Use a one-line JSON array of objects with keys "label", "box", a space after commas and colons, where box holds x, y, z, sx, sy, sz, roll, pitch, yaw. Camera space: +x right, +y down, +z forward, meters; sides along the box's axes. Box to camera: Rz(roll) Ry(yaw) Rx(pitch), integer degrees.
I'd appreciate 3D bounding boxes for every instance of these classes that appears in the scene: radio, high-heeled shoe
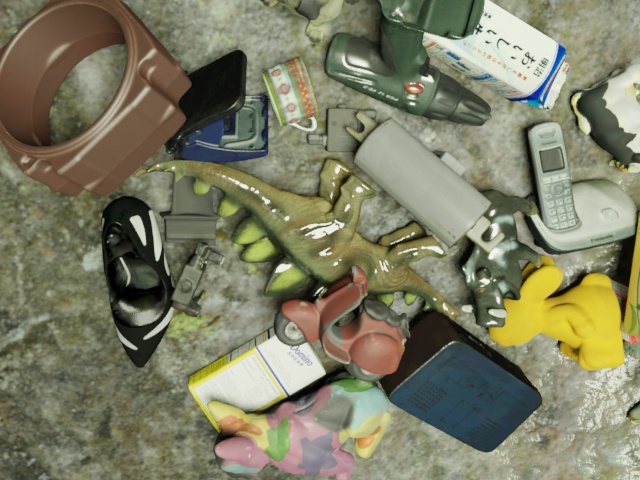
[{"label": "radio", "box": [0.201, 0.206, 0.768, 0.229, 0.073, 0.131, 34, 105, -28]}, {"label": "high-heeled shoe", "box": [-0.235, 0.066, 0.678, 0.086, 0.145, 0.248, 0, 101, -6]}]

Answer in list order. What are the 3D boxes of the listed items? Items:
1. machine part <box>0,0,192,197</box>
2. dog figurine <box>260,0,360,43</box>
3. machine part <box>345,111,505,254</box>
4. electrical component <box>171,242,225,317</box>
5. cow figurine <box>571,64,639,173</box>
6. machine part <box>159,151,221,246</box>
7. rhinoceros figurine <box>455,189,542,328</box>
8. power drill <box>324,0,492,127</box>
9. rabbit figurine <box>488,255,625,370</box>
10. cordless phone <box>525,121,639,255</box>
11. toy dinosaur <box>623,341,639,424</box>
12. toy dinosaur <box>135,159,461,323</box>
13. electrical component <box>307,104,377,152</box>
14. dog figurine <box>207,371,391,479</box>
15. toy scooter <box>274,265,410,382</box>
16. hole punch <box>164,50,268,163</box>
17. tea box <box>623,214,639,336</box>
[{"label": "machine part", "box": [-0.266, -0.168, 0.604, 0.201, 0.087, 0.201, -42, 70, 3]}, {"label": "dog figurine", "box": [0.010, -0.318, 0.600, 0.121, 0.191, 0.172, 23, 97, -12]}, {"label": "machine part", "box": [0.127, -0.072, 0.680, 0.243, 0.079, 0.079, 43, 95, 7]}, {"label": "electrical component", "box": [-0.163, 0.052, 0.714, 0.045, 0.078, 0.102, 23, 89, -12]}, {"label": "cow figurine", "box": [0.424, -0.149, 0.751, 0.098, 0.068, 0.167, -29, 101, 5]}, {"label": "machine part", "box": [-0.172, -0.061, 0.713, 0.084, 0.039, 0.138, 5, 103, -3]}, {"label": "rhinoceros figurine", "box": [0.242, 0.025, 0.740, 0.112, 0.073, 0.190, -3, 94, -32]}, {"label": "power drill", "box": [0.124, -0.218, 0.634, 0.232, 0.207, 0.086, 18, 82, 1]}, {"label": "rabbit figurine", "box": [0.333, 0.109, 0.778, 0.173, 0.122, 0.162, -5, 101, 13]}, {"label": "cordless phone", "box": [0.358, -0.080, 0.753, 0.147, 0.089, 0.184, -13, 100, -4]}, {"label": "toy dinosaur", "box": [0.580, 0.118, 0.811, 0.192, 0.131, 0.404, 10, 97, -22]}, {"label": "toy dinosaur", "box": [-0.001, -0.002, 0.711, 0.471, 0.105, 0.198, 35, 96, -14]}, {"label": "electrical component", "box": [0.029, -0.151, 0.725, 0.094, 0.021, 0.063, -1, 102, -6]}, {"label": "dog figurine", "box": [-0.037, 0.247, 0.721, 0.219, 0.109, 0.191, 18, 115, -31]}, {"label": "toy scooter", "box": [0.045, 0.100, 0.670, 0.184, 0.075, 0.135, 27, 115, -21]}, {"label": "hole punch", "box": [-0.123, -0.152, 0.658, 0.116, 0.142, 0.092, -16, 145, 18]}, {"label": "tea box", "box": [0.471, 0.050, 0.717, 0.098, 0.068, 0.169, 11, 89, -32]}]
